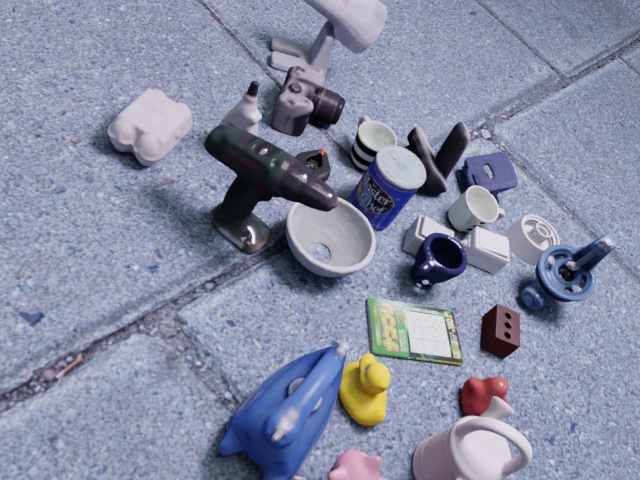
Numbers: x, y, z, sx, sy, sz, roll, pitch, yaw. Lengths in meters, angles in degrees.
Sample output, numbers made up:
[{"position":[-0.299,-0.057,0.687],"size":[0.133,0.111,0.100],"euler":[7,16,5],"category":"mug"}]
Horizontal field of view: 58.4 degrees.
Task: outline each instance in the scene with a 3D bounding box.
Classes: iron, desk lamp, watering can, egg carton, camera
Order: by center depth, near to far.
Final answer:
[{"position":[-0.018,0.212,0.800],"size":[0.118,0.141,0.259],"euler":[39,49,5],"category":"iron"},{"position":[0.223,0.299,0.821],"size":[0.101,0.194,0.173],"euler":[24,49,-8],"category":"watering can"},{"position":[-0.296,-0.201,1.014],"size":[0.107,0.069,0.150],"euler":[29,49,-4],"category":"egg carton"},{"position":[-0.018,-0.291,1.198],"size":[0.137,0.100,0.143],"euler":[21,50,-11],"category":"camera"},{"position":[0.016,-0.462,1.266],"size":[0.204,0.213,0.118],"euler":[11,52,-19],"category":"desk lamp"}]

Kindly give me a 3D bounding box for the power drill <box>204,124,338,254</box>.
[{"position":[-0.095,-0.074,0.928],"size":[0.229,0.208,0.076],"euler":[38,49,4],"category":"power drill"}]

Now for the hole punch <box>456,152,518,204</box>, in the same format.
[{"position":[0.375,-0.141,1.289],"size":[0.101,0.091,0.108],"euler":[3,55,-24],"category":"hole punch"}]

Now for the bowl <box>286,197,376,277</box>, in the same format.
[{"position":[0.009,0.004,1.012],"size":[0.168,0.074,0.167],"euler":[13,52,-17],"category":"bowl"}]

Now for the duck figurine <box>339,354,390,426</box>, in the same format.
[{"position":[0.078,0.225,0.876],"size":[0.078,0.086,0.104],"euler":[-1,57,-27],"category":"duck figurine"}]

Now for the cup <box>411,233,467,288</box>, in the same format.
[{"position":[0.203,0.052,1.059],"size":[0.118,0.095,0.091],"euler":[-29,72,-38],"category":"cup"}]

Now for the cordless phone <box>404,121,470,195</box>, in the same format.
[{"position":[0.251,-0.199,1.208],"size":[0.094,0.185,0.147],"euler":[-2,57,-27],"category":"cordless phone"}]

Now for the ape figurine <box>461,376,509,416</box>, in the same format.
[{"position":[0.280,0.256,0.949],"size":[0.076,0.092,0.077],"euler":[-31,74,-39],"category":"ape figurine"}]

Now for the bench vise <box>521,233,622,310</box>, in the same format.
[{"position":[0.513,0.035,1.143],"size":[0.121,0.219,0.208],"euler":[39,49,5],"category":"bench vise"}]

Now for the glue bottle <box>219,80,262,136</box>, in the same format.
[{"position":[-0.139,-0.220,1.037],"size":[0.078,0.173,0.037],"euler":[36,48,3],"category":"glue bottle"}]

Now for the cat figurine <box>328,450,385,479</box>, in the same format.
[{"position":[0.063,0.327,0.773],"size":[0.128,0.117,0.067],"euler":[24,49,-8],"category":"cat figurine"}]
